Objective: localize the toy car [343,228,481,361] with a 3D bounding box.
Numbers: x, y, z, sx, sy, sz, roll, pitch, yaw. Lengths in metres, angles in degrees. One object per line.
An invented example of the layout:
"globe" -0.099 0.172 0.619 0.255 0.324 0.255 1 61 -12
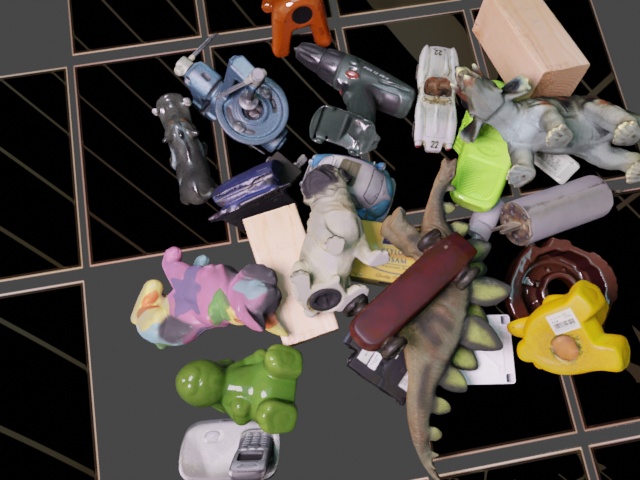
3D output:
"toy car" 0.123 0.069 0.711 0.202 0.053 0.089 -41 69 -11

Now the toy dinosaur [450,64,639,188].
"toy dinosaur" 0.382 -0.178 0.830 0.405 0.131 0.192 4 44 -10

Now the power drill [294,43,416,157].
"power drill" 0.042 -0.241 0.910 0.232 0.086 0.207 21 42 -3

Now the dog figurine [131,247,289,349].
"dog figurine" -0.154 0.106 0.793 0.219 0.108 0.191 26 85 32

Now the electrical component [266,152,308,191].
"electrical component" -0.067 -0.121 0.933 0.063 0.021 0.094 42 86 9

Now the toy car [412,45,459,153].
"toy car" 0.206 -0.250 0.953 0.074 0.056 0.201 6 76 0

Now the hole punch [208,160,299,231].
"hole punch" -0.108 -0.081 0.869 0.142 0.115 0.092 -21 76 10

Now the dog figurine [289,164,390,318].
"dog figurine" 0.002 -0.003 0.797 0.172 0.121 0.191 -46 37 22

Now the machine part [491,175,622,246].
"machine part" 0.390 -0.050 0.888 0.243 0.079 0.079 -19 78 -16

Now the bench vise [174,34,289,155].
"bench vise" -0.134 -0.239 0.862 0.129 0.240 0.223 -42 97 -13

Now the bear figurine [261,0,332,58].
"bear figurine" -0.059 -0.452 0.980 0.120 0.131 0.196 -17 60 -6

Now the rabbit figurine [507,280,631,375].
"rabbit figurine" 0.363 0.129 0.777 0.122 0.162 0.173 53 40 9

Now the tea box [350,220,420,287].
"tea box" 0.118 0.028 0.881 0.170 0.068 0.098 7 78 1

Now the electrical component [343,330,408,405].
"electrical component" 0.106 0.176 0.852 0.134 0.058 0.115 37 77 7

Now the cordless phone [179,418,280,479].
"cordless phone" -0.131 0.310 0.751 0.147 0.184 0.088 -1 82 -2

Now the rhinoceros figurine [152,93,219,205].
"rhinoceros figurine" -0.226 -0.148 0.894 0.073 0.112 0.190 -17 86 -3

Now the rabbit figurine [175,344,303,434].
"rabbit figurine" -0.127 0.207 0.791 0.170 0.159 0.121 13 75 -18

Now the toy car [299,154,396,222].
"toy car" 0.050 -0.097 0.892 0.162 0.103 0.109 23 77 2

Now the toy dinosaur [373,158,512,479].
"toy dinosaur" 0.165 0.114 0.785 0.199 0.105 0.471 11 89 -2

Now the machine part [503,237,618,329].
"machine part" 0.388 0.086 0.880 0.179 0.056 0.179 0 78 0
